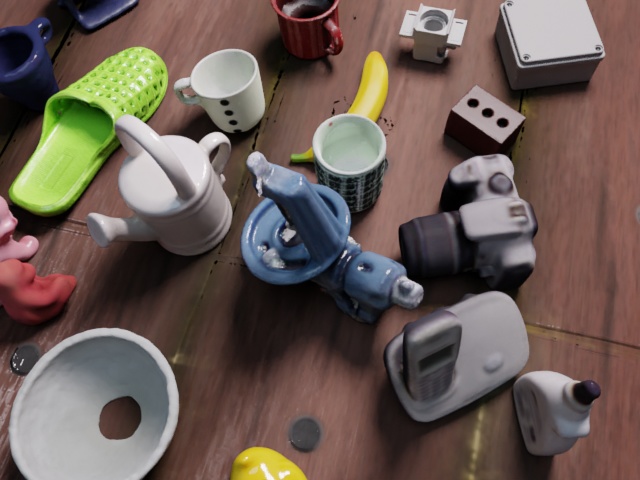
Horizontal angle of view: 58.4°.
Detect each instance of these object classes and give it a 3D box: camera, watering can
[{"bbox_3d":[0.155,-0.018,0.629,0.137,0.101,0.143,-9,66,0],"label":"camera"},{"bbox_3d":[-0.168,-0.057,0.619,0.100,0.194,0.173,19,69,12],"label":"watering can"}]

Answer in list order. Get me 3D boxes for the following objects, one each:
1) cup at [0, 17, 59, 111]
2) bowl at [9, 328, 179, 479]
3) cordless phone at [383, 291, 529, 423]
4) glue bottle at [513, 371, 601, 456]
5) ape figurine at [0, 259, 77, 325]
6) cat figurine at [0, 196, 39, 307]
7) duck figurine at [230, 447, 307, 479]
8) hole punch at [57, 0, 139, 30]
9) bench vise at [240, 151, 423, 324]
[{"bbox_3d":[-0.385,-0.230,0.765,0.091,0.095,0.118,24,71,14],"label":"cup"},{"bbox_3d":[-0.217,0.179,0.586,0.167,0.075,0.167,-2,67,4],"label":"bowl"},{"bbox_3d":[0.133,0.096,0.535,0.147,0.185,0.094,-28,67,-8],"label":"cordless phone"},{"bbox_3d":[0.215,0.149,0.513,0.037,0.173,0.078,-6,66,2],"label":"glue bottle"},{"bbox_3d":[-0.329,0.051,0.641,0.077,0.092,0.076,30,72,16],"label":"ape figurine"},{"bbox_3d":[-0.390,-0.001,0.653,0.067,0.118,0.128,15,69,11],"label":"cat figurine"},{"bbox_3d":[-0.050,0.245,0.539,0.077,0.086,0.104,-33,68,-9],"label":"duck figurine"},{"bbox_3d":[-0.336,-0.379,0.828,0.109,0.091,0.101,-37,69,-11],"label":"hole punch"},{"bbox_3d":[0.008,-0.009,0.571,0.207,0.220,0.121,10,68,9],"label":"bench vise"}]
